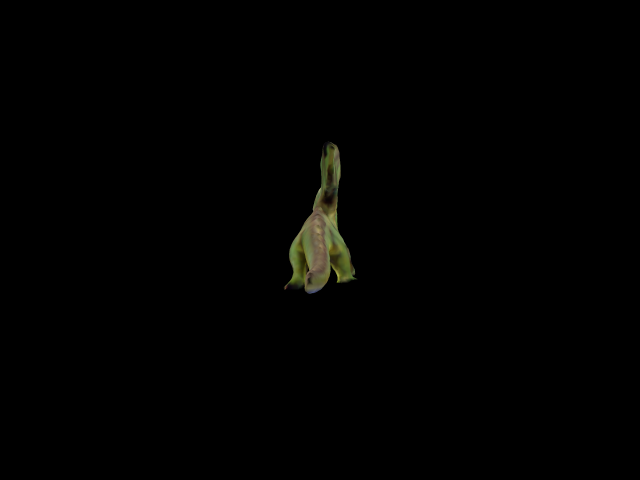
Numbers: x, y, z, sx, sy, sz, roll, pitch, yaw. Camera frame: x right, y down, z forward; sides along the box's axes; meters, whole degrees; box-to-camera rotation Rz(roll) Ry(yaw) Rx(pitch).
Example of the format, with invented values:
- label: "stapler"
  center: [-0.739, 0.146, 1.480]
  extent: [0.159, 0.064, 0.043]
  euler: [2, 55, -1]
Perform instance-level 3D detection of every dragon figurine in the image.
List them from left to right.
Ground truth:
- label: "dragon figurine"
  center: [0.003, -0.043, 0.850]
  extent: [0.122, 0.243, 0.409]
  euler: [0, -2, 0]
